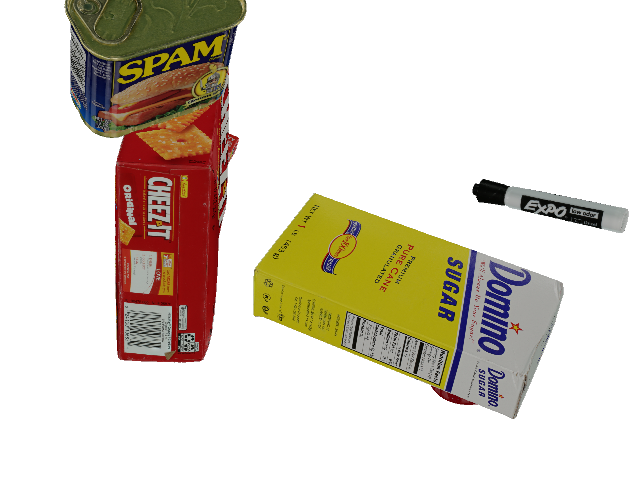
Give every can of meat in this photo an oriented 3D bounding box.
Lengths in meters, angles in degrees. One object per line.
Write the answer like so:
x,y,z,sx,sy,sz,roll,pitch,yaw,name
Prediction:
-0.102,-0.115,0.647,0.102,0.057,0.084,-22,-22,-23,can of meat

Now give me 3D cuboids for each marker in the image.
0.175,-0.028,0.822,0.121,0.020,0.020,15,7,27,marker

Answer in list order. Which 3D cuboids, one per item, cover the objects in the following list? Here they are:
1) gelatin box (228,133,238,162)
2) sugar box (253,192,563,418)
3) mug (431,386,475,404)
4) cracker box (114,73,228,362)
-0.135,-0.089,1.049,0.089,0.073,0.030,25,-42,1,gelatin box
0.055,0.036,0.666,0.176,0.048,0.093,18,42,16,sugar box
0.155,0.107,1.101,0.093,0.081,0.117,10,36,24,mug
-0.109,-0.035,0.816,0.072,0.164,0.213,4,31,-3,cracker box
